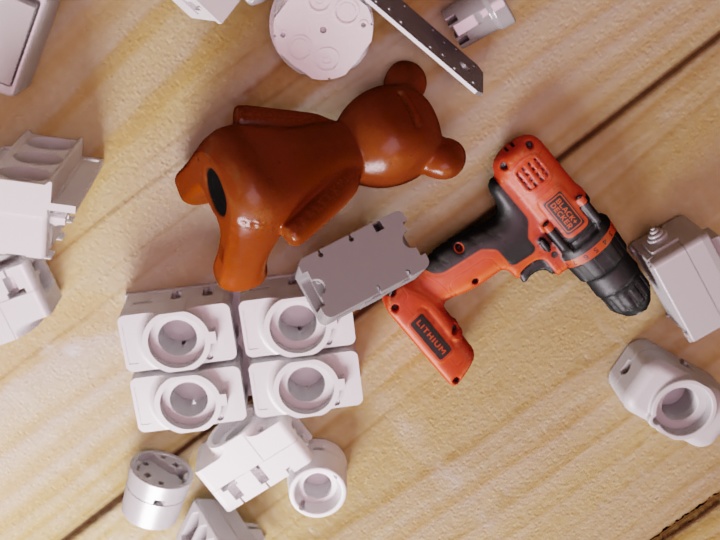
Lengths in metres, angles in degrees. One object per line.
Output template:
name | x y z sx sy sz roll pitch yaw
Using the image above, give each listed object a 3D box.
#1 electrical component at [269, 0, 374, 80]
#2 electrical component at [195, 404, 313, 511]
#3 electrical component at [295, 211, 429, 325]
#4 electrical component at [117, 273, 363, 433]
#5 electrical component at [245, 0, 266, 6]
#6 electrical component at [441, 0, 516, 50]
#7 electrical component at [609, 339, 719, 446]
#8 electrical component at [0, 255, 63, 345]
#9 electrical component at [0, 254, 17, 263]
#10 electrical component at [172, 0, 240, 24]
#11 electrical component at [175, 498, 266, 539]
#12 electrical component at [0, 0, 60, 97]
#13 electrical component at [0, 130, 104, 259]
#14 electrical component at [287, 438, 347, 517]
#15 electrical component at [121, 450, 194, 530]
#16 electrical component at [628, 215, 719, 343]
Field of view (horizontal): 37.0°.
electrical component | -0.029 -0.184 0.814 0.080 0.051 0.080 -1 109 -4
electrical component | -0.093 0.154 0.926 0.089 0.050 0.055 -32 108 7
electrical component | 0.000 0.000 0.828 0.089 0.055 0.050 -27 84 -11
electrical component | -0.096 0.067 0.890 0.186 0.060 0.105 -7 109 -2
electrical component | -0.067 -0.228 0.805 0.061 0.035 0.035 -38 107 7
electrical component | 0.090 -0.196 0.825 0.046 0.040 0.040 -29 108 13
electrical component | 0.271 0.108 0.930 0.095 0.059 0.053 28 105 -12
electrical component | -0.293 0.026 0.868 0.089 0.050 0.055 -20 109 3
electrical component | -0.310 -0.047 0.828 0.061 0.062 0.096 -20 91 3
electrical component | -0.094 -0.260 0.751 0.089 0.062 0.150 40 83 -32
electrical component | -0.111 0.242 0.951 0.077 0.066 0.047 14 110 -39
electrical component | -0.270 -0.172 0.796 0.062 0.061 0.096 22 106 -11
electrical component | -0.243 -0.057 0.806 0.079 0.121 0.063 7 111 -7
electrical component | -0.037 0.183 0.941 0.055 0.047 0.055 -1 109 -4
electrical component | -0.177 0.191 0.931 0.055 0.055 0.047 16 111 -9
electrical component | 0.272 -0.001 0.892 0.061 0.061 0.096 -31 108 7
